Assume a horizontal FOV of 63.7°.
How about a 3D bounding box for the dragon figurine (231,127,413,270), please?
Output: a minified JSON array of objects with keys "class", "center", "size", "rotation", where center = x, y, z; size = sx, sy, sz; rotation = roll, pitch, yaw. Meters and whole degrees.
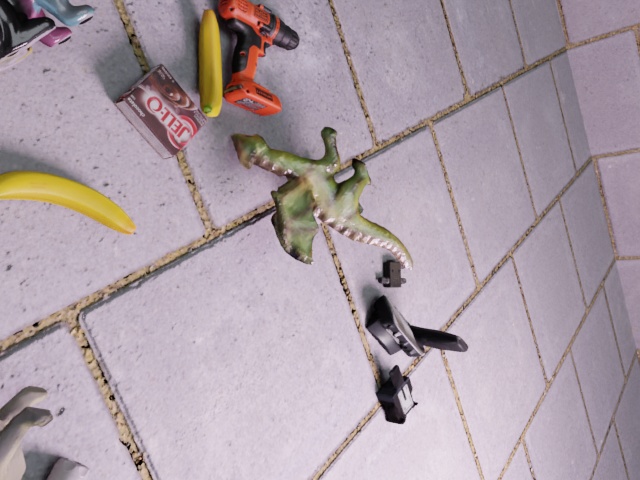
[{"class":"dragon figurine","center":[0.003,-0.046,0.914],"size":[0.409,0.120,0.247],"rotation":[49,49,-5]}]
